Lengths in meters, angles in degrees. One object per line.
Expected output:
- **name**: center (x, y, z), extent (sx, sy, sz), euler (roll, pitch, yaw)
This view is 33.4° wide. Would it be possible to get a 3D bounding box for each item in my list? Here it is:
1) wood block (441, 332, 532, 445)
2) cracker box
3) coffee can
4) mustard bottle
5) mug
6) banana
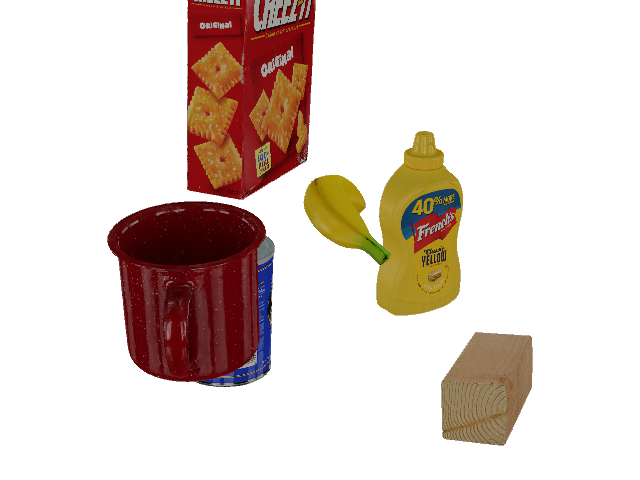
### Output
- **wood block**: center (0.244, 0.210, 1.544), extent (0.091, 0.090, 0.205), euler (3, 16, 20)
- **cracker box**: center (-0.065, -0.165, 1.057), extent (0.072, 0.214, 0.164), euler (11, 21, 20)
- **coffee can**: center (-0.101, 0.069, 1.129), extent (0.103, 0.140, 0.103), euler (2, 22, -1)
- **mustard bottle**: center (0.106, -0.021, 1.123), extent (0.096, 0.192, 0.058), euler (-13, 25, -29)
- **mug**: center (-0.078, 0.037, 0.635), extent (0.093, 0.081, 0.117), euler (-1, 26, -2)
- **banana**: center (0.015, -0.025, 0.897), extent (0.037, 0.069, 0.198), euler (-41, 13, 9)
